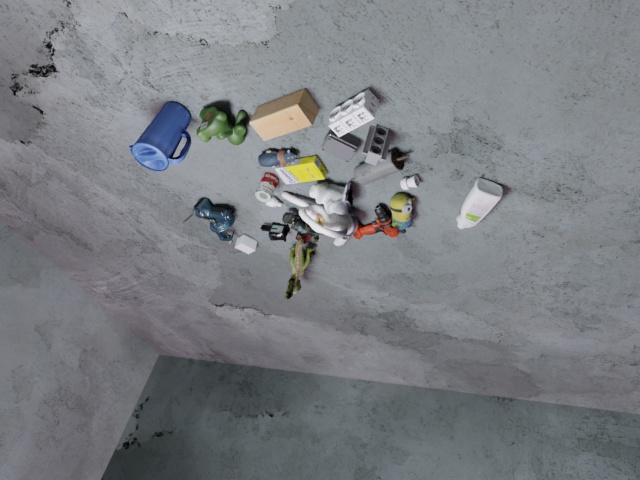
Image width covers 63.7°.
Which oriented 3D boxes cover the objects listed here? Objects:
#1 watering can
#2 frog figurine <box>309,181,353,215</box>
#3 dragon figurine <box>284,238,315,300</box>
[{"bbox_3d":[0.006,-0.101,2.016,0.224,0.102,0.353,5,-153,-38],"label":"watering can"},{"bbox_3d":[0.040,-0.156,1.931,0.159,0.140,0.120,-4,145,16],"label":"frog figurine"},{"bbox_3d":[-0.107,0.149,2.297,0.122,0.246,0.404,11,164,5],"label":"dragon figurine"}]
